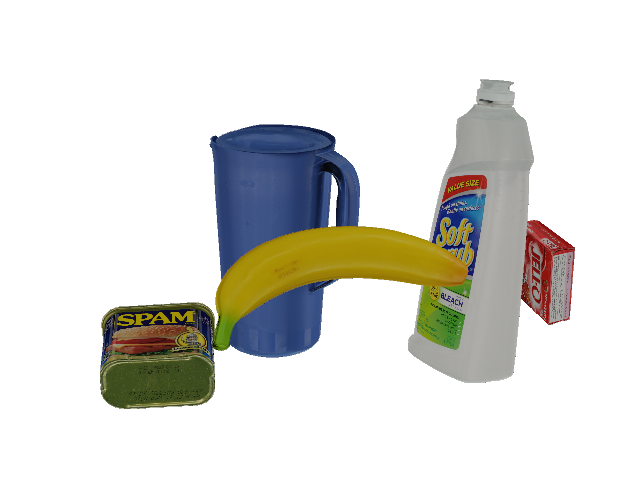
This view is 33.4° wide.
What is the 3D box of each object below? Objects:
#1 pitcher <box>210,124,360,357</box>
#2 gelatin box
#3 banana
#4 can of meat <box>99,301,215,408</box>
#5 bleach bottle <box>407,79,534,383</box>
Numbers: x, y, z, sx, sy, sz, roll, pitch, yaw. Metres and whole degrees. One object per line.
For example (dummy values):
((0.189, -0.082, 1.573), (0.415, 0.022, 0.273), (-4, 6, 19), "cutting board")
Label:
((-0.043, 0.001, 1.161), (0.145, 0.243, 0.149), (-3, 19, -11), "pitcher")
((0.235, 0.033, 1.128), (0.030, 0.089, 0.073), (-12, 29, -16), "gelatin box")
((0.007, 0.023, 0.747), (0.197, 0.069, 0.037), (-15, -14, -20), "banana")
((-0.142, 0.101, 0.932), (0.102, 0.057, 0.084), (-3, 28, -6), "can of meat")
((0.133, -0.011, 0.914), (0.068, 0.251, 0.103), (-3, 15, -29), "bleach bottle")
